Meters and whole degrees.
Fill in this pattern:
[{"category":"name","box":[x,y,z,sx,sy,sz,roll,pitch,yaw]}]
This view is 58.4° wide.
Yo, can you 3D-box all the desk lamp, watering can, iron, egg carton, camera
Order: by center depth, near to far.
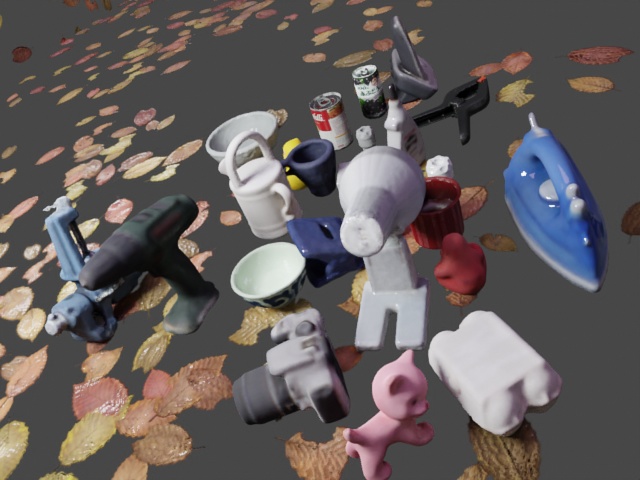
[{"category":"egg carton","box":[0.198,0.152,0.668,0.107,0.070,0.150,-30,39,-9]},{"category":"camera","box":[-0.045,0.169,0.741,0.137,0.101,0.143,-22,38,1]},{"category":"desk lamp","box":[0.087,0.007,0.774,0.117,0.214,0.203,-6,41,19]},{"category":"iron","box":[0.334,-0.064,0.796,0.118,0.142,0.258,-15,39,9]},{"category":"watering can","box":[-0.115,-0.104,1.016,0.172,0.194,0.101,3,45,28]}]

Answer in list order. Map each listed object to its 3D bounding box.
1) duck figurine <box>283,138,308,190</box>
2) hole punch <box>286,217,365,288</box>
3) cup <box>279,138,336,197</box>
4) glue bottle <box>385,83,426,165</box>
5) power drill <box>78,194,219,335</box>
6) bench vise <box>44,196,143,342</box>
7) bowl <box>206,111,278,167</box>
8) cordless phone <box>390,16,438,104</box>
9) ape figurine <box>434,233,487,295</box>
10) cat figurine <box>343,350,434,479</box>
[{"category":"duck figurine","box":[-0.041,-0.162,1.136,0.077,0.086,0.105,8,47,32]},{"category":"hole punch","box":[0.008,0.003,0.916,0.101,0.091,0.108,-26,39,-4]},{"category":"cup","box":[-0.018,-0.124,1.074,0.117,0.095,0.091,-19,39,5]},{"category":"glue bottle","box":[0.144,-0.200,1.020,0.037,0.173,0.078,16,52,38]},{"category":"power drill","box":[-0.246,0.048,0.892,0.075,0.209,0.230,2,44,27]},{"category":"bench vise","box":[-0.389,0.050,0.949,0.121,0.220,0.207,-15,39,9]},{"category":"bowl","box":[-0.160,-0.207,1.255,0.167,0.075,0.167,-13,39,11]},{"category":"cordless phone","box":[0.189,-0.403,1.226,0.094,0.185,0.147,-14,39,10]},{"category":"ape figurine","box":[0.194,0.027,0.798,0.078,0.092,0.076,-21,38,3]},{"category":"cat figurine","box":[0.077,0.190,0.643,0.128,0.118,0.067,-37,41,-17]}]
